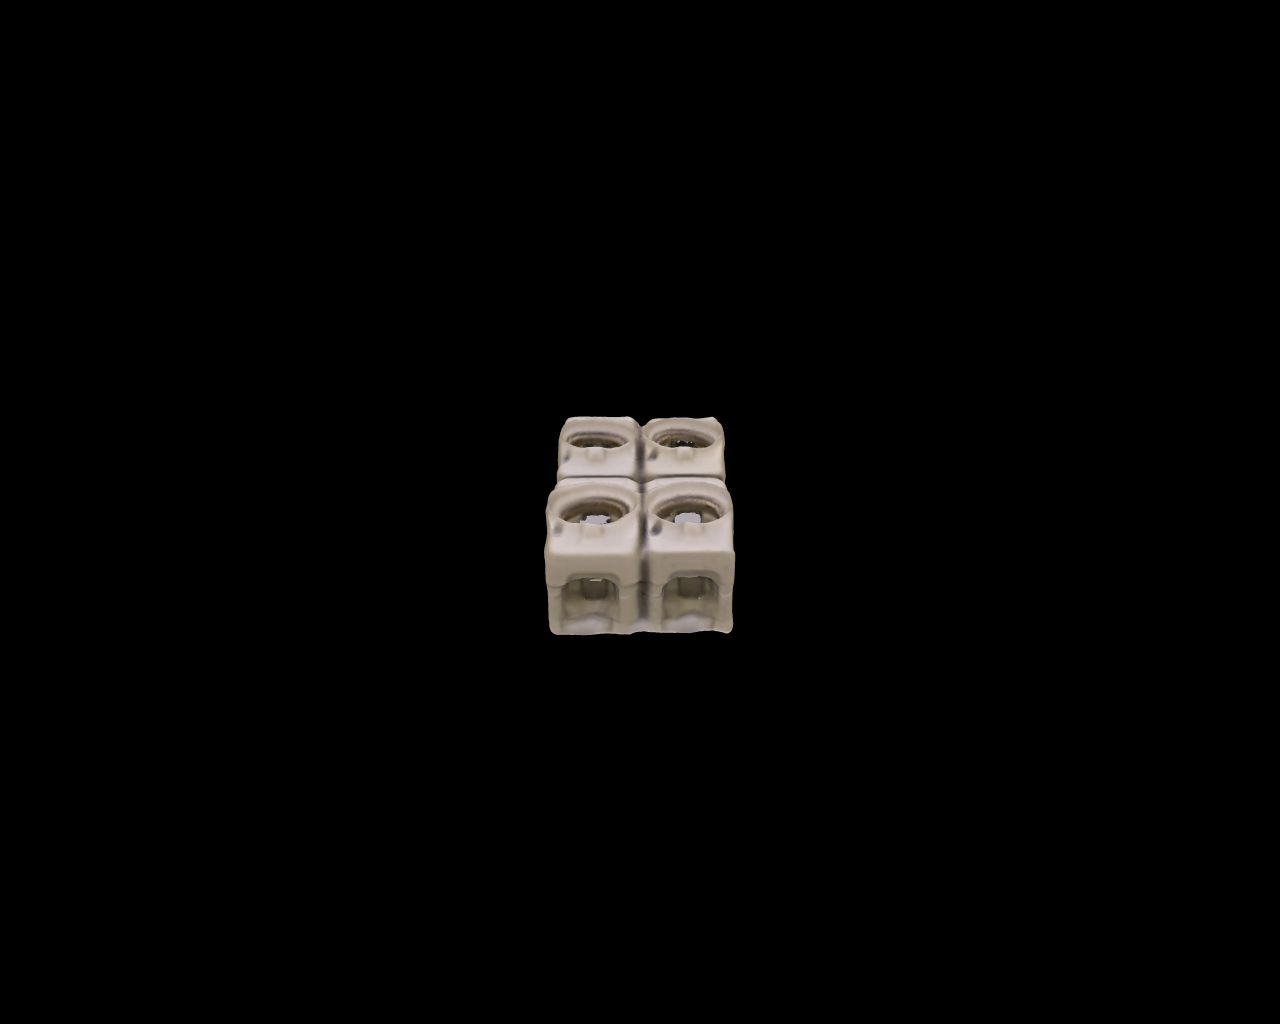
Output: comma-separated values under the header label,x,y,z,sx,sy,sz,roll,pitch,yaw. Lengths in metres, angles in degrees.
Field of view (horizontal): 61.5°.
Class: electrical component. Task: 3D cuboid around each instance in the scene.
label,x,y,z,sx,sy,sz,roll,pitch,yaw
electrical component,0.001,-0.003,0.650,0.105,0.060,0.186,0,29,0
